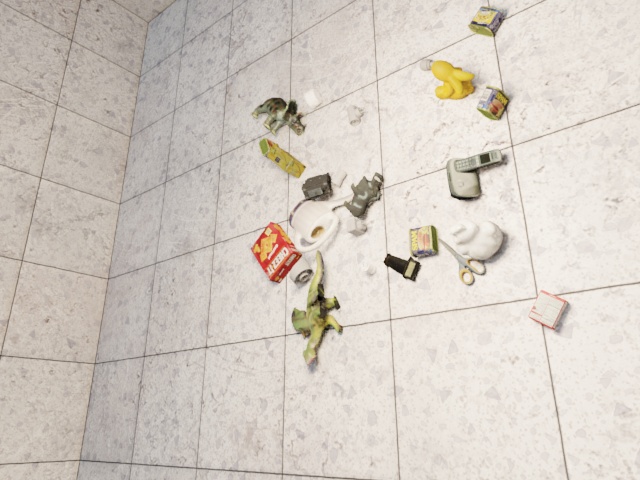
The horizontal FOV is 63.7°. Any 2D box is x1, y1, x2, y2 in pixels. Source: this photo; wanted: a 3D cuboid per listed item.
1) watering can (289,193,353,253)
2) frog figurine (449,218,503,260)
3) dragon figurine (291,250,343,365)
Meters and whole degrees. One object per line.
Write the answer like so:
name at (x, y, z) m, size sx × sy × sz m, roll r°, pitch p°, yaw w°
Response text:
watering can at (0.006, -0.105, 2.078) m, size 0.348 × 0.102 × 0.227 m, roll -49°, pitch 46°, yaw -3°
frog figurine at (0.477, -0.009, 1.576) m, size 0.136 × 0.158 × 0.125 m, roll -33°, pitch 56°, yaw 28°
dragon figurine at (-0.041, 0.266, 1.970) m, size 0.239 × 0.121 × 0.419 m, roll -33°, pitch 53°, yaw 38°
